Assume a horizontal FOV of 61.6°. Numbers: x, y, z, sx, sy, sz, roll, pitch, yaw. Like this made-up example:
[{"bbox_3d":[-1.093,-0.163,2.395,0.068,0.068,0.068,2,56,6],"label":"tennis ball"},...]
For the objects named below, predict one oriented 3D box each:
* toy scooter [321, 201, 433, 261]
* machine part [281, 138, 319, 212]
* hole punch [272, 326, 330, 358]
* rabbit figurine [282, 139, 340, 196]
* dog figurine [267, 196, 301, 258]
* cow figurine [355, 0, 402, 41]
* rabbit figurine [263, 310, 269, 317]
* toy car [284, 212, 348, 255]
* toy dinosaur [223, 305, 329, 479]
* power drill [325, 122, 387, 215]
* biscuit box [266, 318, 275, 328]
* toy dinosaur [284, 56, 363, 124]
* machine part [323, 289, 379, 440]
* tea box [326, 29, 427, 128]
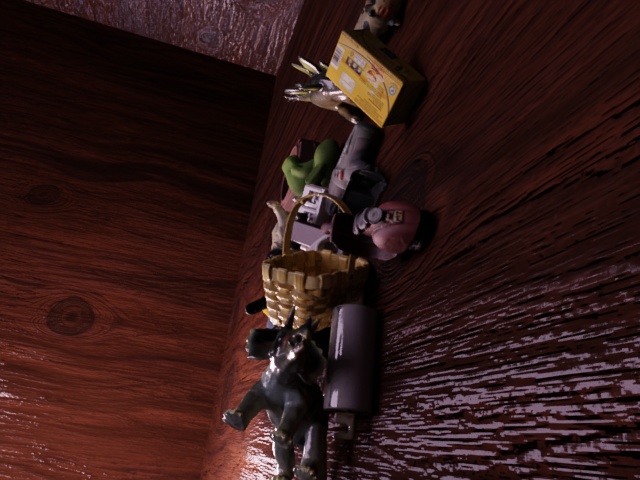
[{"bbox_3d":[0.079,-0.015,0.824,0.184,0.135,0.075,140,143,-67],"label":"toy scooter"},{"bbox_3d":[-0.058,-0.195,1.663,0.201,0.087,0.201,129,152,-62],"label":"machine part"},{"bbox_3d":[-0.026,0.179,1.094,0.116,0.142,0.092,-67,11,-22],"label":"hole punch"},{"bbox_3d":[-0.013,-0.190,1.423,0.170,0.121,0.159,-47,33,36],"label":"rabbit figurine"},{"bbox_3d":[-0.052,-0.006,1.376,0.121,0.172,0.190,26,-125,-69],"label":"dog figurine"},{"bbox_3d":[0.122,-0.485,1.209,0.195,0.085,0.127,126,160,-53],"label":"cow figurine"},{"bbox_3d":[-0.052,0.125,1.281,0.173,0.121,0.163,-53,38,2],"label":"rabbit figurine"},{"bbox_3d":[-0.002,-0.004,1.190,0.202,0.053,0.089,18,95,40],"label":"toy car"},{"bbox_3d":[-0.038,0.282,0.891,0.192,0.131,0.404,-60,-34,-42],"label":"toy dinosaur"},{"bbox_3d":[0.070,-0.113,1.099,0.207,0.086,0.231,-87,18,-64],"label":"power drill"},{"bbox_3d":[-0.106,0.255,1.483,0.203,0.059,0.062,-129,52,-73],"label":"biscuit box"},{"bbox_3d":[0.022,-0.351,1.247,0.471,0.198,0.105,-169,95,-75],"label":"toy dinosaur"},{"bbox_3d":[0.051,0.192,0.864,0.079,0.079,0.243,127,153,-59],"label":"machine part"},{"bbox_3d":[0.098,-0.294,0.971,0.170,0.068,0.098,50,138,22],"label":"tea box"}]
